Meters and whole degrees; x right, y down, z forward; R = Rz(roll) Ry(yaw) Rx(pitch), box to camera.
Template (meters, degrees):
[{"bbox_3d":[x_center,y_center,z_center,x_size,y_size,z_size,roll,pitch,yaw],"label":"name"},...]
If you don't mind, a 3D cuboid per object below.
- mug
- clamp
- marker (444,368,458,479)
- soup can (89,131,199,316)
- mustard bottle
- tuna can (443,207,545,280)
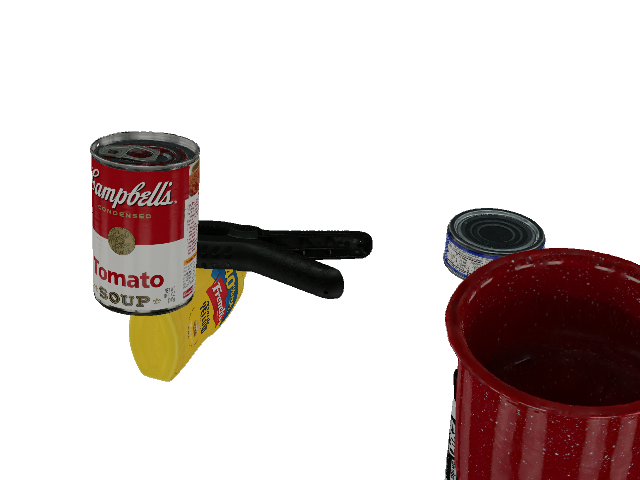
[{"bbox_3d":[0.105,0.064,0.406,0.117,0.081,0.093,7,37,13],"label":"mug"},{"bbox_3d":[-0.062,0.009,0.913,0.210,0.036,0.164,6,12,3],"label":"clamp"},{"bbox_3d":[0.098,0.132,0.733,0.020,0.121,0.020,-1,38,0],"label":"marker"},{"bbox_3d":[-0.113,-0.011,0.682,0.068,0.102,0.068,4,23,-2],"label":"soup can"},{"bbox_3d":[-0.128,0.060,1.120,0.058,0.096,0.191,10,29,20],"label":"mustard bottle"},{"bbox_3d":[0.151,0.005,0.926,0.086,0.034,0.086,2,29,-1],"label":"tuna can"}]
